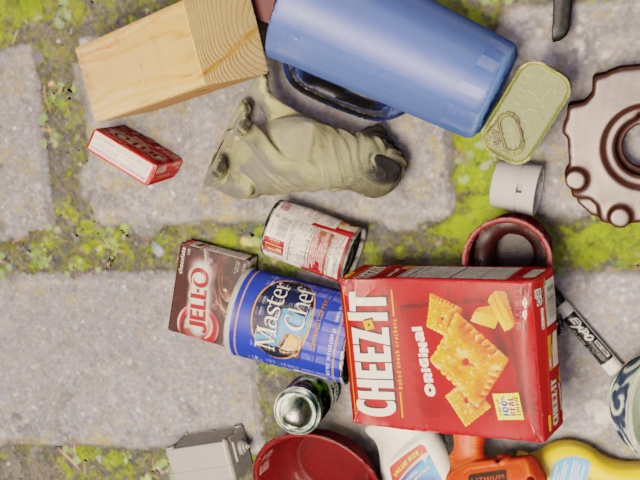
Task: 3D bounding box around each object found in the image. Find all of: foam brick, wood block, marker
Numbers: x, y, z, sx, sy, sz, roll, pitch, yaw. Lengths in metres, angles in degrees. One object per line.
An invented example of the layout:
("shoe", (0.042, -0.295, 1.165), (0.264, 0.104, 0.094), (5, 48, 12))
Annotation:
("foam brick", (-0.060, -0.266, 1.160), (0.051, 0.078, 0.053), (20, 105, 11))
("wood block", (-0.163, -0.195, 1.153), (0.207, 0.090, 0.090), (-8, 99, 46))
("marker", (0.280, 0.094, 1.149), (0.020, 0.020, 0.121), (-41, 86, 19))

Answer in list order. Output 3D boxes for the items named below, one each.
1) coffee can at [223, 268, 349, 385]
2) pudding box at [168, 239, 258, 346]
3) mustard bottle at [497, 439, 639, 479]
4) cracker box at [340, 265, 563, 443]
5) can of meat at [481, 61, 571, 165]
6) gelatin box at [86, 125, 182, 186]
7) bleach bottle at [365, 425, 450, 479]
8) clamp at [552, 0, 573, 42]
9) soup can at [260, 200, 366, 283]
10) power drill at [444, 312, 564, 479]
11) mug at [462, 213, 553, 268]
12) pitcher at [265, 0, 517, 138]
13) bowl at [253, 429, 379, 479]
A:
("coffee can", (-0.025, 0.096, 1.199), (0.140, 0.102, 0.103), (13, 103, 15))
("pudding box", (-0.126, 0.063, 1.258), (0.090, 0.039, 0.113), (14, 103, 16))
("mustard bottle", (0.283, 0.270, 1.158), (0.192, 0.058, 0.096), (14, 102, 14))
("cracker box", (0.132, 0.112, 1.087), (0.214, 0.072, 0.164), (0, 100, 30))
("can of meat", (0.214, -0.132, 1.095), (0.057, 0.083, 0.102), (32, 107, 9))
("gelatin box", (-0.214, -0.100, 1.239), (0.089, 0.073, 0.030), (30, 107, 10))
("bleach bottle", (0.114, 0.283, 1.213), (0.103, 0.068, 0.251), (-27, 88, 19))
("clamp", (0.229, -0.301, 1.085), (0.120, 0.039, 0.171), (26, 100, 7))
("soup can", (-0.008, 0.001, 1.196), (0.102, 0.068, 0.068), (20, 105, 13))
("power drill", (0.187, 0.173, 1.146), (0.185, 0.057, 0.187), (-17, 74, 27))
("mug", (0.196, 0.026, 1.130), (0.093, 0.081, 0.117), (34, 107, 9))
("pitcher", (0.073, -0.196, 1.115), (0.243, 0.149, 0.145), (27, 91, 8))
("bowl", (0.006, 0.274, 1.233), (0.162, 0.055, 0.162), (10, 121, 18))
